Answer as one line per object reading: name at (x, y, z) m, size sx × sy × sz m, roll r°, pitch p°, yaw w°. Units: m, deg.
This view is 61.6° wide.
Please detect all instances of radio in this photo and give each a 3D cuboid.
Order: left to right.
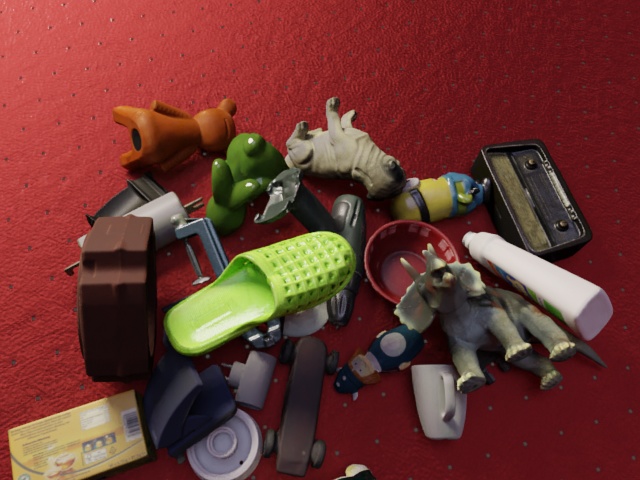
radio at (0.377, -0.068, 0.966) m, size 0.131 × 0.073 × 0.229 m, roll -12°, pitch 66°, yaw -10°

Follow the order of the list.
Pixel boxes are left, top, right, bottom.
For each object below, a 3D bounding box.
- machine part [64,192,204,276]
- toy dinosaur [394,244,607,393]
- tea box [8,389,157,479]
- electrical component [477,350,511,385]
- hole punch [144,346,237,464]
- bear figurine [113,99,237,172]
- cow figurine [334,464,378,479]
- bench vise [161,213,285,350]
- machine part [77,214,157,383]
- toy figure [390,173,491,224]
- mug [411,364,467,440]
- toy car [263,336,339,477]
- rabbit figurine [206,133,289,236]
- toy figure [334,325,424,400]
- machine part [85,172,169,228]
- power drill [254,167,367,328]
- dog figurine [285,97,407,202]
machine part at (-0.298, -0.009, 0.875) m, size 0.243 × 0.079 × 0.079 m, roll -30°, pitch 70°, yaw -18°
toy dinosaur at (0.265, 0.121, 0.808) m, size 0.404 × 0.131 × 0.192 m, roll 16°, pitch 36°, yaw -38°
tea box at (-0.322, 0.281, 0.737) m, size 0.170 × 0.068 × 0.098 m, roll -15°, pitch 66°, yaw -11°
electrical component at (0.258, 0.181, 0.862) m, size 0.063 × 0.021 × 0.094 m, roll -32°, pitch 70°, yaw -19°
hole punch at (-0.192, 0.213, 0.734) m, size 0.116 × 0.092 × 0.142 m, roll -37°, pitch 39°, yaw -7°
bear figurine at (-0.248, -0.193, 0.964) m, size 0.196 × 0.120 × 0.132 m, roll -21°, pitch 21°, yaw -41°
cow figurine at (0.005, 0.358, 0.713) m, size 0.167 × 0.098 × 0.068 m, roll -17°, pitch 73°, yaw -13°
bench vise at (-0.152, 0.063, 0.819) m, size 0.224 × 0.129 × 0.240 m, roll -24°, pitch 87°, yaw 6°
machine part at (-0.276, 0.078, 0.747) m, size 0.087 × 0.201 × 0.201 m, roll -2°, pitch 21°, yaw -13°
toy figure at (0.213, -0.071, 0.951) m, size 0.180 × 0.082 × 0.089 m, roll -5°, pitch 62°, yaw -10°
mug at (0.182, 0.237, 0.787) m, size 0.081 × 0.109 × 0.107 m, roll 0°, pitch 77°, yaw -6°
toy car at (-0.027, 0.239, 0.792) m, size 0.089 × 0.053 × 0.202 m, roll 15°, pitch 59°, yaw -9°
rabbit figurine at (-0.129, -0.083, 0.902) m, size 0.121 × 0.159 × 0.170 m, roll 27°, pitch 80°, yaw -2°
toy figure at (0.087, 0.184, 0.830) m, size 0.154 × 0.057 × 0.064 m, roll -29°, pitch 31°, yaw -16°
machine part at (-0.327, -0.057, 0.920) m, size 0.139 × 0.039 × 0.084 m, roll -39°, pitch 78°, yaw -22°
power drill at (-0.002, -0.003, 0.851) m, size 0.207 × 0.086 × 0.232 m, roll 36°, pitch 52°, yaw -27°
dog figurine at (0.040, -0.123, 0.935) m, size 0.121 × 0.172 × 0.190 m, roll -1°, pitch 56°, yaw -54°
